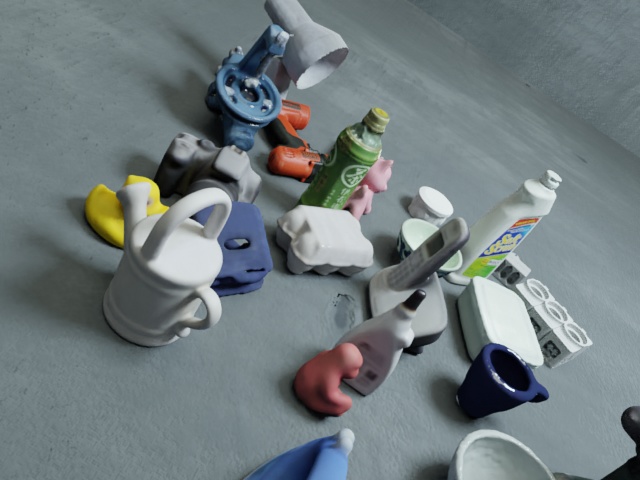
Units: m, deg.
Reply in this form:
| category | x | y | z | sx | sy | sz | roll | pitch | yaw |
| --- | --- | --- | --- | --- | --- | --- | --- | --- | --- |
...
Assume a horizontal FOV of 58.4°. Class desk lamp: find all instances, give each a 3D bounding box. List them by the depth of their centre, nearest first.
| category | x | y | z | sx | sy | sz | roll | pitch | yaw |
| --- | --- | --- | --- | --- | --- | --- | --- | --- | --- |
| desk lamp | -0.071 | -0.350 | 1.099 | 0.203 | 0.213 | 0.118 | 43 | 35 | 12 |

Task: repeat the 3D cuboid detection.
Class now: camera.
| category | x | y | z | sx | sy | sz | roll | pitch | yaw |
| --- | --- | --- | --- | --- | --- | --- | --- | --- | --- |
| camera | -0.160 | -0.076 | 0.798 | 0.143 | 0.100 | 0.137 | 28 | 35 | -10 |

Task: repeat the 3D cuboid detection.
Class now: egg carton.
| category | x | y | z | sx | sy | sz | roll | pitch | yaw |
| --- | --- | --- | --- | --- | --- | --- | --- | --- | --- |
| egg carton | 0.008 | 0.003 | 0.873 | 0.151 | 0.069 | 0.107 | 4 | 45 | -37 |

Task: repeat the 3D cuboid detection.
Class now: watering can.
| category | x | y | z | sx | sy | sz | roll | pitch | yaw |
| --- | --- | --- | --- | --- | --- | --- | --- | --- | --- |
| watering can | -0.161 | 0.013 | 0.608 | 0.173 | 0.194 | 0.101 | 35 | 34 | 0 |

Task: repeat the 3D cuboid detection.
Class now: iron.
| category | x | y | z | sx | sy | sz | roll | pitch | yaw |
| --- | --- | --- | --- | --- | --- | --- | --- | --- | --- |
| iron | -0.022 | 0.241 | 0.502 | 0.118 | 0.141 | 0.259 | 37 | 34 | 3 |

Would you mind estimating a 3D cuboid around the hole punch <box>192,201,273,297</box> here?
| category | x | y | z | sx | sy | sz | roll | pitch | yaw |
| --- | --- | --- | --- | --- | --- | --- | --- | --- | --- |
| hole punch | -0.115 | 0.011 | 0.741 | 0.109 | 0.091 | 0.101 | -6 | 52 | -44 |

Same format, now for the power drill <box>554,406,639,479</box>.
| category | x | y | z | sx | sy | sz | roll | pitch | yaw |
| --- | --- | --- | --- | --- | --- | --- | --- | --- | --- |
| power drill | 0.407 | 0.296 | 0.738 | 0.230 | 0.208 | 0.075 | 18 | 38 | -23 |

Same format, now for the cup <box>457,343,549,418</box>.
| category | x | y | z | sx | sy | sz | roll | pitch | yaw |
| --- | --- | --- | --- | --- | --- | --- | --- | --- | --- |
| cup | 0.250 | 0.212 | 0.805 | 0.118 | 0.095 | 0.091 | 28 | 35 | -10 |

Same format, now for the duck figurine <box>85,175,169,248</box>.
| category | x | y | z | sx | sy | sz | roll | pitch | yaw |
| --- | --- | --- | --- | --- | --- | --- | --- | --- | --- |
| duck figurine | -0.234 | -0.044 | 0.711 | 0.104 | 0.086 | 0.077 | 32 | 35 | -4 |

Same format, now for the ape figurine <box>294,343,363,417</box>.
| category | x | y | z | sx | sy | sz | roll | pitch | yaw |
| --- | --- | --- | --- | --- | --- | --- | --- | --- | --- |
| ape figurine | 0.018 | 0.158 | 0.677 | 0.076 | 0.092 | 0.078 | 26 | 35 | -12 |

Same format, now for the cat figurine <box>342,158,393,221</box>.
| category | x | y | z | sx | sy | sz | roll | pitch | yaw |
| --- | --- | --- | --- | --- | --- | --- | --- | --- | --- |
| cat figurine | 0.084 | -0.099 | 1.016 | 0.067 | 0.117 | 0.128 | 36 | 34 | 2 |

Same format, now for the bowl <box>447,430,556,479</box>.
| category | x | y | z | sx | sy | sz | roll | pitch | yaw |
| --- | --- | --- | --- | --- | --- | --- | --- | --- | --- |
| bowl | 0.208 | 0.314 | 0.667 | 0.168 | 0.074 | 0.167 | 23 | 36 | -18 |

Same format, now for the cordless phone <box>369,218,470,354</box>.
| category | x | y | z | sx | sy | sz | roll | pitch | yaw |
| --- | --- | --- | --- | --- | --- | --- | --- | --- | --- |
| cordless phone | 0.153 | 0.062 | 0.823 | 0.094 | 0.185 | 0.147 | 19 | 37 | -21 |

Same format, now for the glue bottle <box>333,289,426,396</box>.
| category | x | y | z | sx | sy | sz | roll | pitch | yaw |
| --- | --- | --- | --- | --- | --- | --- | --- | --- | --- |
| glue bottle | 0.078 | 0.119 | 0.703 | 0.078 | 0.173 | 0.037 | 37 | 34 | 3 |

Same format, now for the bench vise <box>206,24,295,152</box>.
| category | x | y | z | sx | sy | sz | roll | pitch | yaw |
| --- | --- | --- | --- | --- | --- | --- | --- | --- | --- |
| bench vise | -0.129 | -0.287 | 0.970 | 0.122 | 0.219 | 0.207 | -5 | 51 | -43 |
